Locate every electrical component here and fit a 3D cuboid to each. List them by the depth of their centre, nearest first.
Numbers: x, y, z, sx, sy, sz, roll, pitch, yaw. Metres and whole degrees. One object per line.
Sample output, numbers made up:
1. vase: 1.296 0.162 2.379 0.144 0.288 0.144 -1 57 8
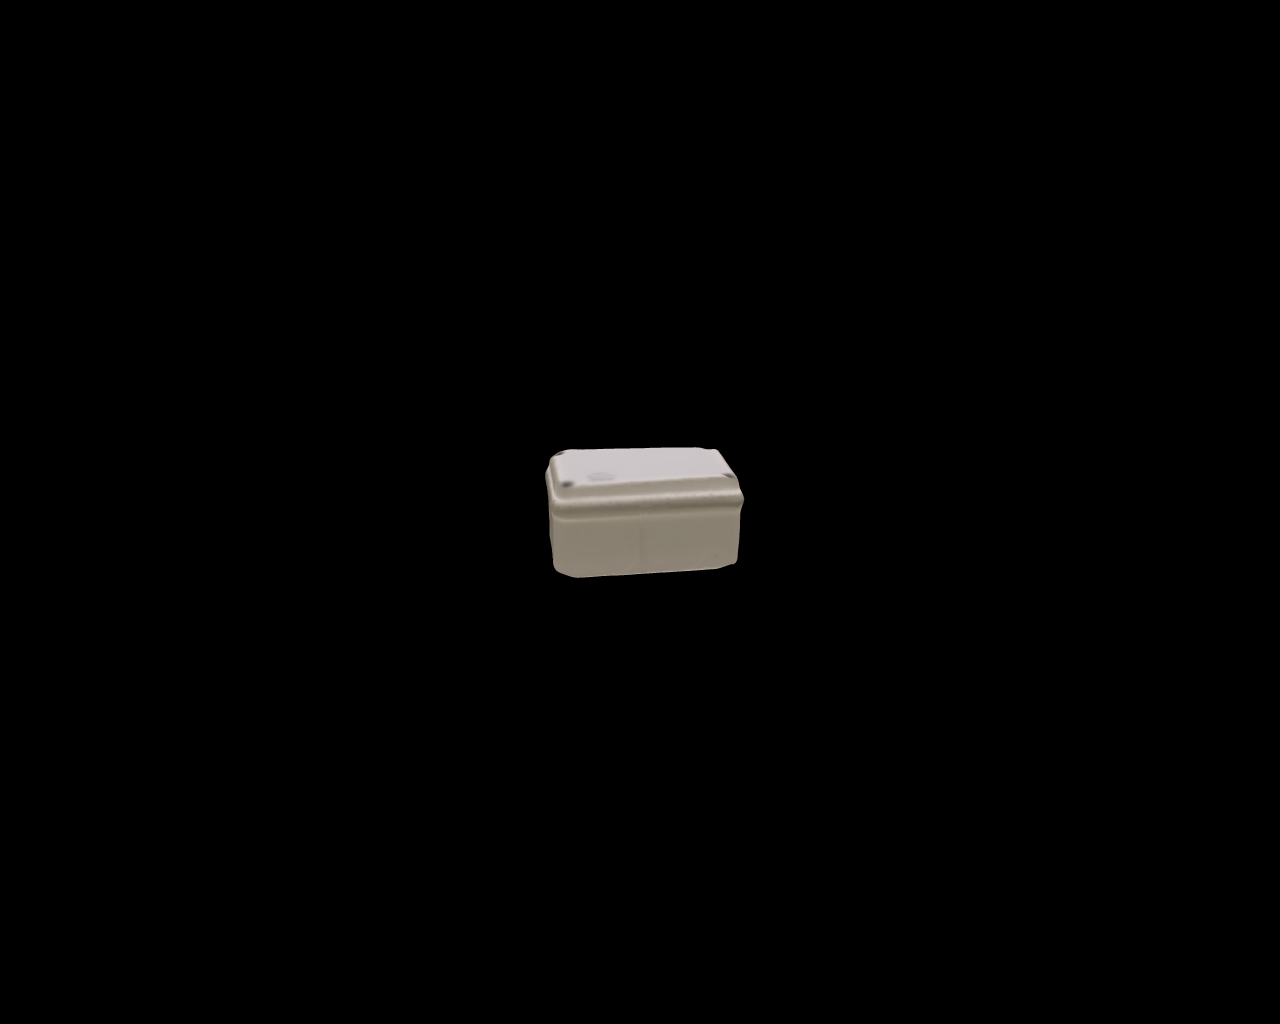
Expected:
1. electrical component: 0.001 -0.003 0.650 0.113 0.057 0.078 -3 20 -7
